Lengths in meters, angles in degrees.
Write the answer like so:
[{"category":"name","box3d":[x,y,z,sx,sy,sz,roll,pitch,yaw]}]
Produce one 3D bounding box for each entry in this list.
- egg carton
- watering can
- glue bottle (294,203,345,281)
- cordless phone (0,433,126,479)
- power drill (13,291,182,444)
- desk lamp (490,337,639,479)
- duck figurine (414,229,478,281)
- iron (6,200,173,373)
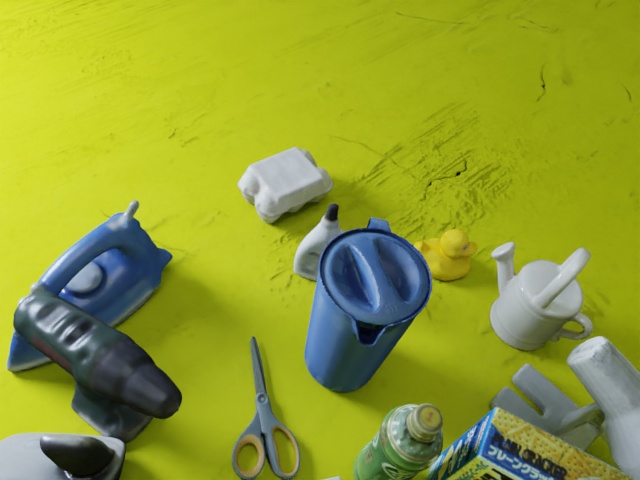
[{"category":"egg carton","box3d":[-0.058,-0.095,0.978,0.151,0.069,0.107,-28,64,-27]},{"category":"watering can","box3d":[0.331,0.076,0.856,0.172,0.194,0.101,24,53,6]},{"category":"glue bottle","box3d":[0.008,0.003,0.855,0.078,0.173,0.037,18,53,2]},{"category":"cordless phone","box3d":[-0.295,0.233,0.620,0.148,0.185,0.094,4,54,-9]},{"category":"power drill","box3d":[-0.248,0.160,0.667,0.229,0.208,0.076,32,55,12]},{"category":"desk lamp","box3d":[0.359,0.226,0.741,0.118,0.213,0.203,-36,68,-30]},{"category":"duck figurine","box3d":[0.208,0.015,0.942,0.104,0.086,0.077,12,53,-3]},{"category":"iron","box3d":[-0.323,0.056,0.769,0.118,0.141,0.259,33,55,13]}]
